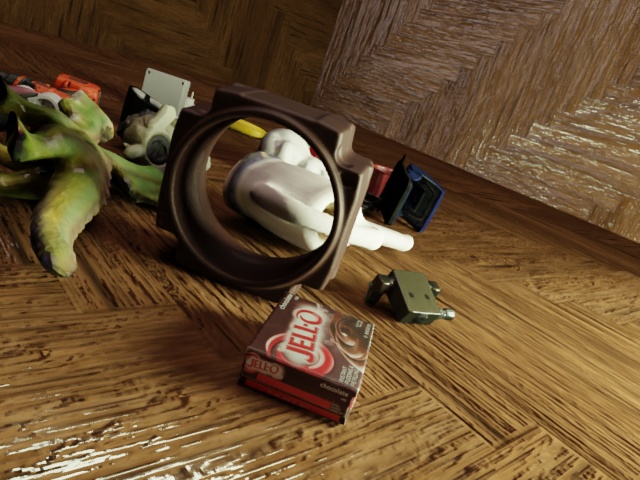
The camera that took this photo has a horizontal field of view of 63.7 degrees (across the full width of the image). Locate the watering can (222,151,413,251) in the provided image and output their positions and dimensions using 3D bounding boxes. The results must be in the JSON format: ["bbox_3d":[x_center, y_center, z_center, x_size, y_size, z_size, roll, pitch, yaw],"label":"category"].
[{"bbox_3d":[0.002,-0.038,0.762,0.226,0.103,0.346,28,7,28],"label":"watering can"}]

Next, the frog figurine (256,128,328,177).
[{"bbox_3d":[-0.046,-0.165,1.059,0.160,0.123,0.136,14,-7,27],"label":"frog figurine"}]

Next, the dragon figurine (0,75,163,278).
[{"bbox_3d":[-0.262,-0.079,0.619,0.242,0.120,0.417,10,31,-49],"label":"dragon figurine"}]
